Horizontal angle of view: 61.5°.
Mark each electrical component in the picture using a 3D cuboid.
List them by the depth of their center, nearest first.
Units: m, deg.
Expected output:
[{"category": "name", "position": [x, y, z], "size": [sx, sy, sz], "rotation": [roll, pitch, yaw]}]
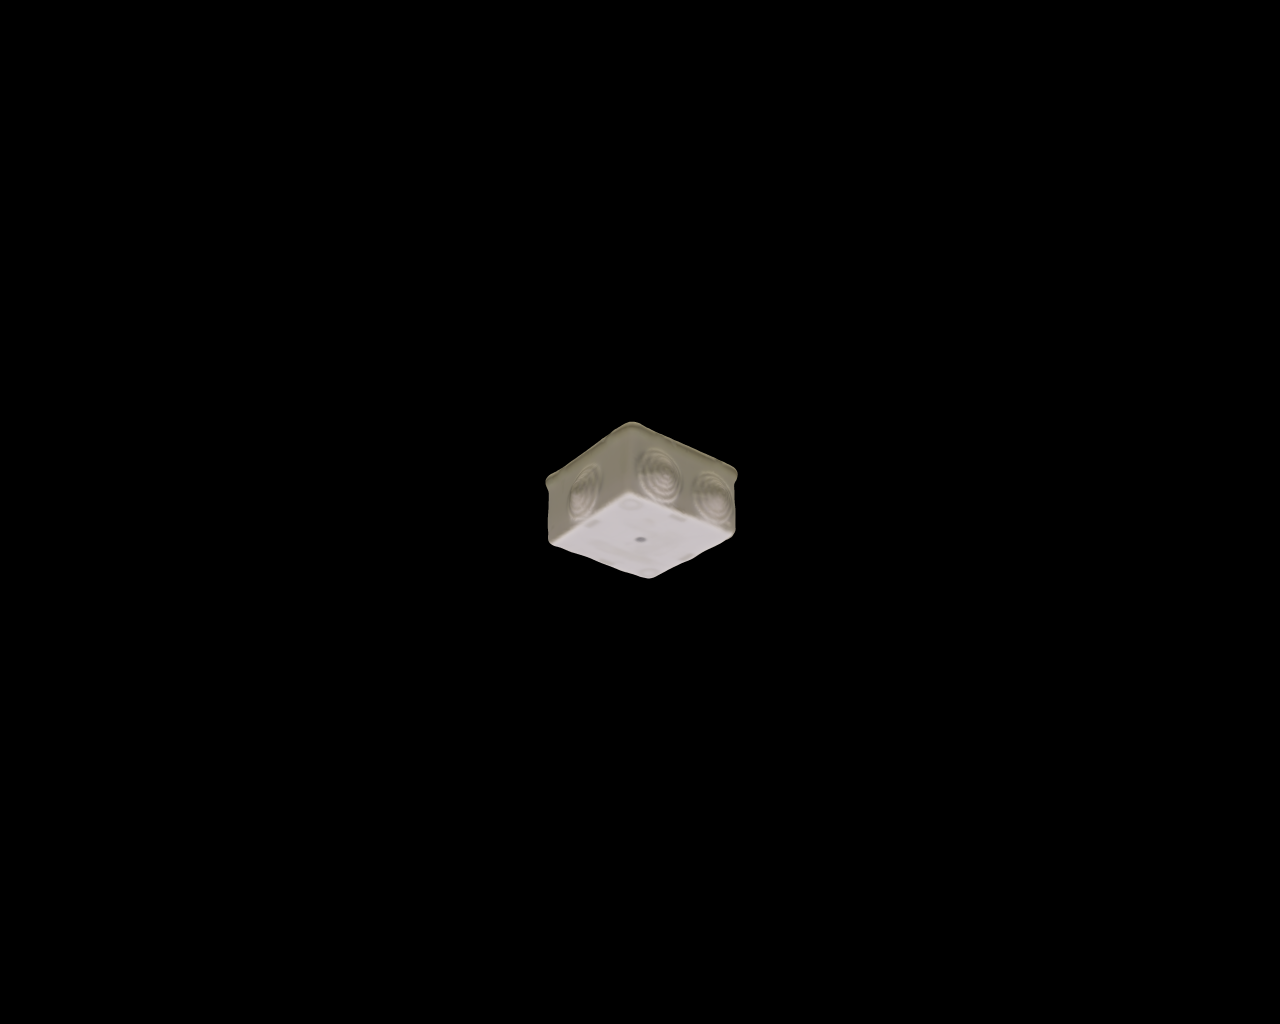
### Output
[{"category": "electrical component", "position": [0.001, -0.003, 0.650], "size": [0.100, 0.048, 0.099], "rotation": [22, -36, -34]}]
